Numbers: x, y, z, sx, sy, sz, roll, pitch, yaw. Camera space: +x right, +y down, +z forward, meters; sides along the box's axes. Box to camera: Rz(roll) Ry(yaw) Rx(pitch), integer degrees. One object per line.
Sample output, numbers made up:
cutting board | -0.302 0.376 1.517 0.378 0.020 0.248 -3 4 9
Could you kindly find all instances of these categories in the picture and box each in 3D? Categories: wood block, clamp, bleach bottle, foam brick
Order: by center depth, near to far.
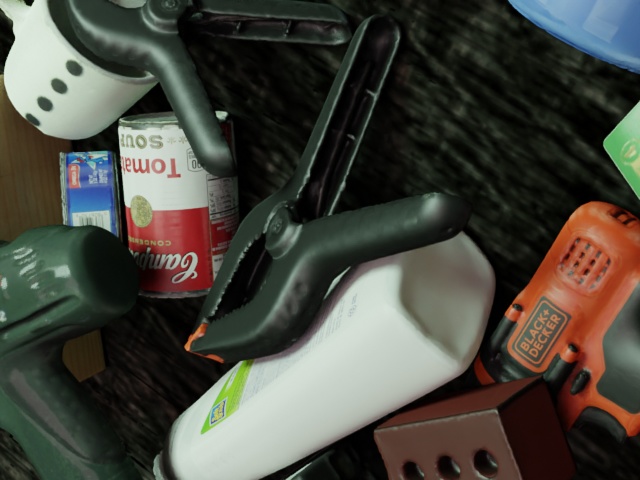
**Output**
foam brick | 0.076 0.104 0.525 0.078 0.051 0.053 -21 90 41
clamp | -0.004 0.001 0.554 0.210 0.036 0.164 -53 31 23
clamp | -0.080 -0.108 0.577 0.171 0.120 0.039 24 151 10
bleach bottle | -0.015 0.083 0.616 0.068 0.102 0.251 42 129 -13
wood block | -0.215 -0.002 0.700 0.090 0.090 0.206 0 102 29

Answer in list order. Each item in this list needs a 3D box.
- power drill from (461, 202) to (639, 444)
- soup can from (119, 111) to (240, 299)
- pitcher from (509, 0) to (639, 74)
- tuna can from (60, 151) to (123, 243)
power drill | 0.160 0.100 0.528 0.188 0.057 0.185 37 120 22
soup can | -0.082 -0.023 0.634 0.069 0.068 0.102 4 104 28
pitcher | 0.170 -0.184 0.412 0.145 0.149 0.243 27 118 6
tuna can | -0.140 -0.012 0.658 0.033 0.086 0.086 -5 104 -10
